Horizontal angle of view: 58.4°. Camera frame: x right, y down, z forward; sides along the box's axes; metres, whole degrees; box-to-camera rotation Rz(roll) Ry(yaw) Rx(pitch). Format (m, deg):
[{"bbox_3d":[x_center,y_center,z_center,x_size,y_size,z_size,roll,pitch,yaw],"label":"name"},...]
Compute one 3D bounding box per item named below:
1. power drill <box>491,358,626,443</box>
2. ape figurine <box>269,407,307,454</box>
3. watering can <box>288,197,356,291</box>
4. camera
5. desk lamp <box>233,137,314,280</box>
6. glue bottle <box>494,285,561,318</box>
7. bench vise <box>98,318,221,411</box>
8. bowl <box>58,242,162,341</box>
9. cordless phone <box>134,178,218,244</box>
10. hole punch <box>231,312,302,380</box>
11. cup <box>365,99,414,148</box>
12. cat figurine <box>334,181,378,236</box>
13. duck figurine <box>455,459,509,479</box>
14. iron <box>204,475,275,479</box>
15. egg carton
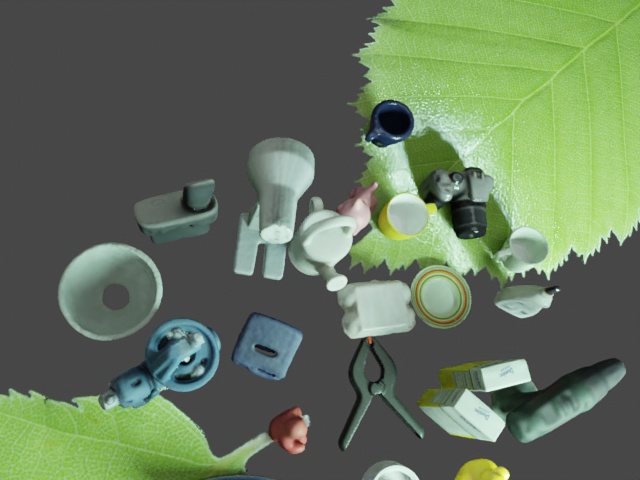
[{"bbox_3d":[0.419,0.290,1.059,0.230,0.208,0.075,-28,82,-20],"label":"power drill"},{"bbox_3d":[-0.047,0.329,0.992,0.076,0.092,0.078,18,71,-8],"label":"ape figurine"},{"bbox_3d":[0.012,0.003,1.046,0.101,0.194,0.173,-31,83,-20],"label":"watering can"},{"bbox_3d":[0.296,-0.076,1.190,0.143,0.100,0.137,1,74,-14],"label":"camera"},{"bbox_3d":[-0.083,-0.052,1.027,0.118,0.213,0.203,8,72,-11],"label":"desk lamp"},{"bbox_3d":[0.418,0.113,1.128,0.078,0.173,0.037,29,70,-4],"label":"glue bottle"},{"bbox_3d":[-0.242,0.208,0.909,0.121,0.219,0.208,40,69,0],"label":"bench vise"},{"bbox_3d":[-0.357,0.094,0.990,0.168,0.074,0.167,4,73,-13],"label":"bowl"},{"bbox_3d":[-0.251,-0.067,1.004,0.148,0.185,0.094,-18,79,-18],"label":"cordless phone"},{"bbox_3d":[-0.094,0.192,1.020,0.109,0.091,0.101,23,70,-7],"label":"hole punch"},{"bbox_3d":[0.130,-0.225,1.194,0.118,0.095,0.091,-38,86,-21],"label":"cup"},{"bbox_3d":[0.075,-0.063,1.121,0.067,0.117,0.128,37,69,-1],"label":"cat figurine"},{"bbox_3d":[0.300,0.449,1.048,0.105,0.086,0.077,-30,83,-20],"label":"duck figurine"},{"bbox_3d":[-0.105,0.446,0.917,0.258,0.141,0.119,17,71,-9],"label":"iron"},{"bbox_3d":[0.108,0.131,1.100,0.150,0.069,0.107,-6,76,-16],"label":"egg carton"}]
